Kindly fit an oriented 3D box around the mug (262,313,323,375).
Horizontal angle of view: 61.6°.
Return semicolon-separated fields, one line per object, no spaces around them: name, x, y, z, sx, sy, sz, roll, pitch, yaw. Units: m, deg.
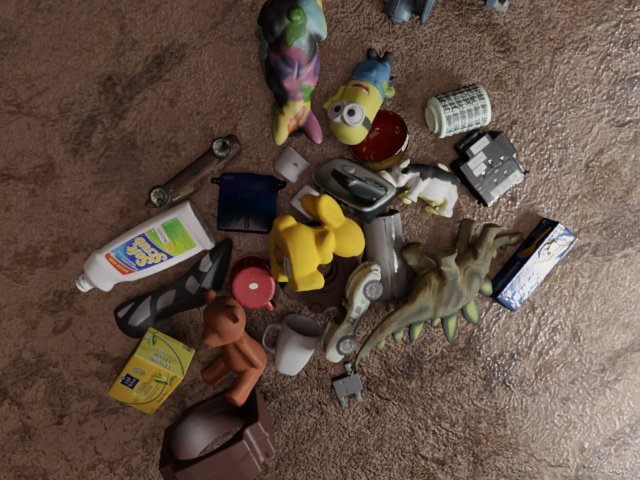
mug;-0.062;0.208;1.054;0.109;0.081;0.107;15;108;-15

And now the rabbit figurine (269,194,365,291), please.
rabbit figurine;-0.002;-0.003;0.962;0.173;0.122;0.162;-11;97;-23

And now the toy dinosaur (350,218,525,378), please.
toy dinosaur;0.230;0.096;1.024;0.471;0.105;0.198;-24;114;-25

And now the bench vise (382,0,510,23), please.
bench vise;0.223;-0.470;0.928;0.241;0.129;0.223;24;105;5

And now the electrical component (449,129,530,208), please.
electrical component;0.326;-0.149;1.052;0.115;0.058;0.134;-38;104;-1

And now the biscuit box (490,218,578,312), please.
biscuit box;0.433;0.051;1.108;0.059;0.063;0.202;37;93;-13

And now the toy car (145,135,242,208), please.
toy car;-0.222;-0.115;0.956;0.202;0.089;0.053;-39;101;-1

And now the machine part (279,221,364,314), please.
machine part;0.003;0.054;1.044;0.179;0.056;0.179;-2;101;-8

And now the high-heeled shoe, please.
high-heeled shoe;-0.277;0.082;1.015;0.145;0.086;0.248;27;77;17

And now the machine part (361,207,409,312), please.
machine part;0.126;0.028;1.048;0.079;0.079;0.243;-11;103;-7

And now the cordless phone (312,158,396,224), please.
cordless phone;0.039;-0.102;0.935;0.147;0.184;0.088;34;97;25

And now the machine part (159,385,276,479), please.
machine part;-0.189;0.376;1.005;0.201;0.201;0.087;-26;107;-3

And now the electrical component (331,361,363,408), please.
electrical component;0.054;0.300;1.120;0.063;0.021;0.094;-18;104;-4

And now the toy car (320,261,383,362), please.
toy car;0.058;0.131;0.999;0.056;0.073;0.201;22;99;-14

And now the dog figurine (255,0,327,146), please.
dog figurine;-0.043;-0.273;0.913;0.108;0.191;0.219;-6;87;-14

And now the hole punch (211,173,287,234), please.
hole punch;-0.133;-0.065;0.984;0.142;0.092;0.115;3;97;-6

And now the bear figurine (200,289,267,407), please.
bear figurine;-0.173;0.193;0.984;0.132;0.120;0.195;-48;142;-22

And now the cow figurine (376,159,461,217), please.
cow figurine;0.189;-0.115;1.032;0.167;0.068;0.098;23;92;-16

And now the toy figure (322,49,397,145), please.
toy figure;0.079;-0.254;0.965;0.089;0.082;0.180;46;64;-42

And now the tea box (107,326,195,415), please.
tea box;-0.312;0.243;0.986;0.098;0.068;0.169;29;131;-13
